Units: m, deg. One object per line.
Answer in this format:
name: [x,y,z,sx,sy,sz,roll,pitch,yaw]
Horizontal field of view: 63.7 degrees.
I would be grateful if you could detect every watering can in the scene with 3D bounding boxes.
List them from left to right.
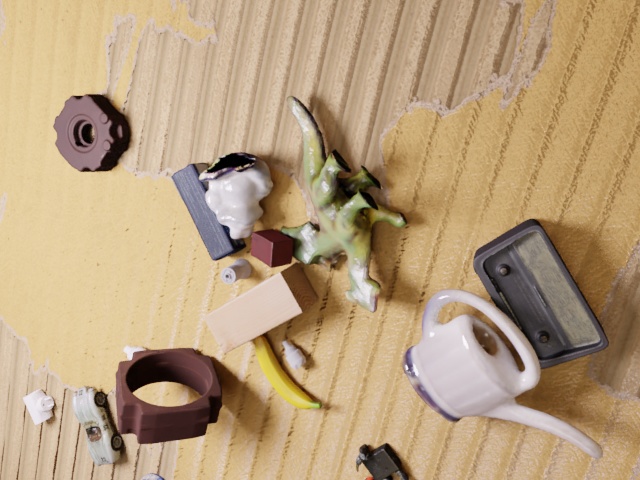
watering can: [0.285,0.249,0.881,0.350,0.105,0.220,54,127,10]

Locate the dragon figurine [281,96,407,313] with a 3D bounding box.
dragon figurine: [0.003,-0.049,0.977,0.239,0.123,0.414,-45,73,29]

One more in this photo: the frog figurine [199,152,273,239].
frog figurine: [-0.156,-0.089,1.025,0.138,0.125,0.156,-23,124,-8]
